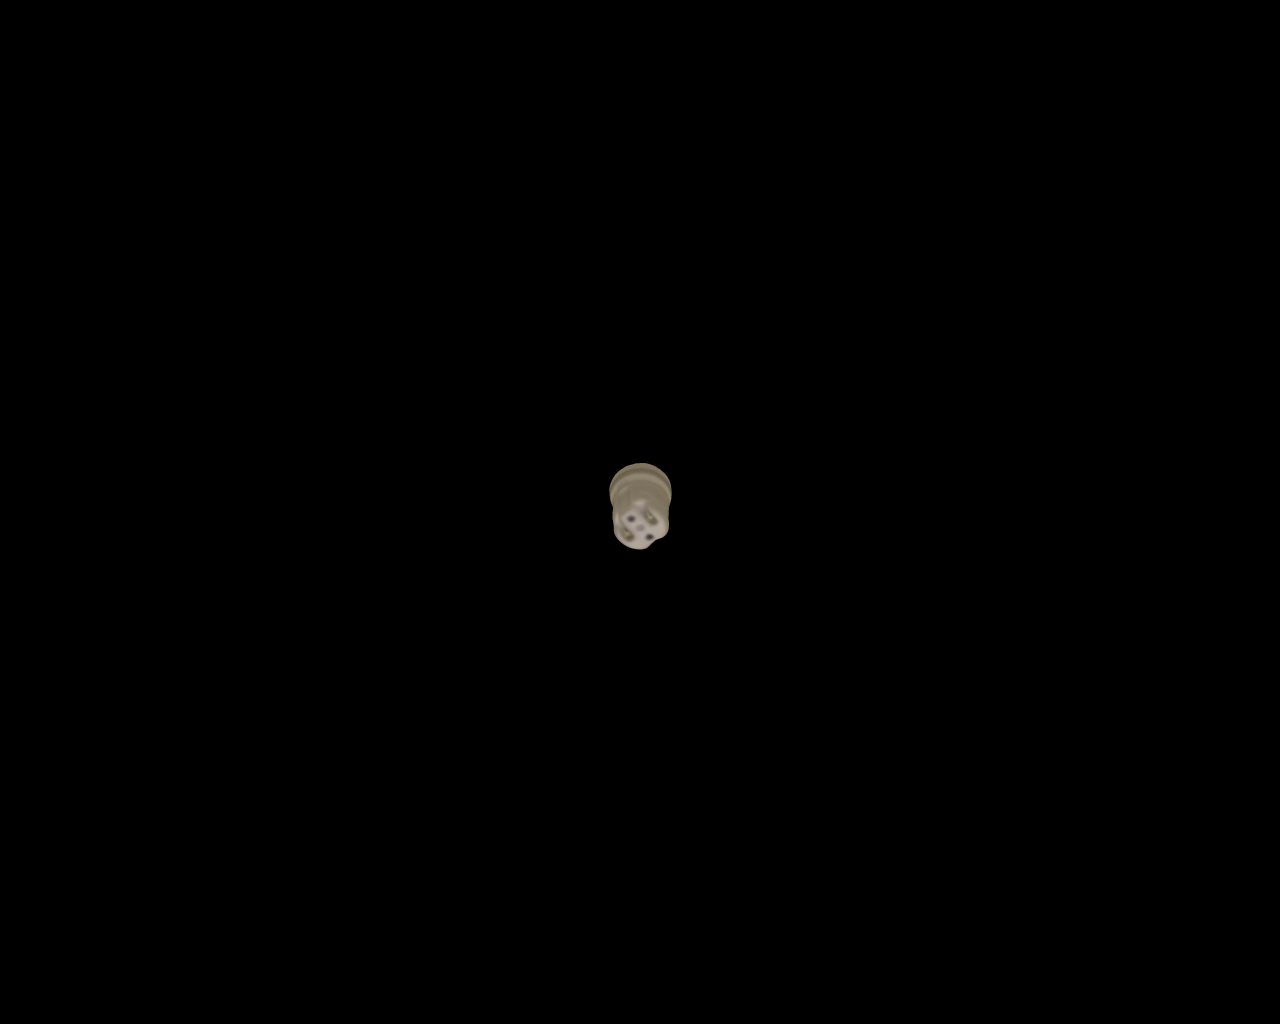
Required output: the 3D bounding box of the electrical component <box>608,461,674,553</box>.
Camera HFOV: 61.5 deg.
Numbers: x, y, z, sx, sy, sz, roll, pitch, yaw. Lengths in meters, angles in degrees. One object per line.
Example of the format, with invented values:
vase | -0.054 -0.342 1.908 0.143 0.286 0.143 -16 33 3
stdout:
electrical component | 0.001 -0.003 0.650 0.040 0.040 0.046 0 35 0
